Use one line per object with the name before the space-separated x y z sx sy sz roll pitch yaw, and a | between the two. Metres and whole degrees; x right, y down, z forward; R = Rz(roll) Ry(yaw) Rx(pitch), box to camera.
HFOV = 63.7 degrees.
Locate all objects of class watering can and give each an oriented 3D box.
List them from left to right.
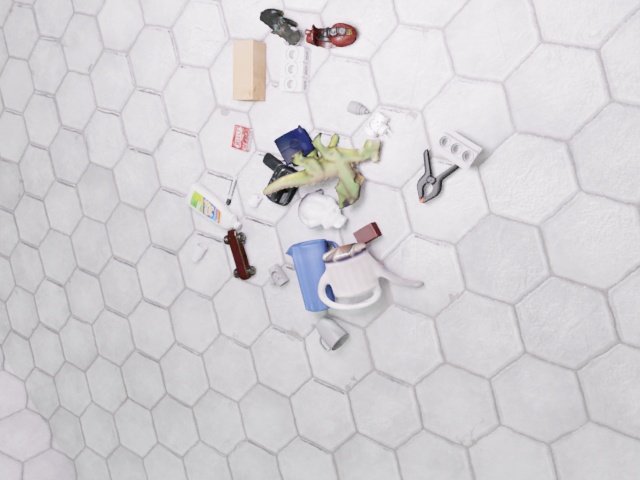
watering can | 0.149 0.110 1.704 0.346 0.105 0.222 -17 101 11

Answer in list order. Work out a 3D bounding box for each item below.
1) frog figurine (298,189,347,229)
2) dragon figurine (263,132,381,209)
frog figurine | 0.005 -0.089 1.771 0.137 0.121 0.162 -47 62 4
dragon figurine | 0.030 -0.211 1.712 0.409 0.122 0.244 -42 79 5
